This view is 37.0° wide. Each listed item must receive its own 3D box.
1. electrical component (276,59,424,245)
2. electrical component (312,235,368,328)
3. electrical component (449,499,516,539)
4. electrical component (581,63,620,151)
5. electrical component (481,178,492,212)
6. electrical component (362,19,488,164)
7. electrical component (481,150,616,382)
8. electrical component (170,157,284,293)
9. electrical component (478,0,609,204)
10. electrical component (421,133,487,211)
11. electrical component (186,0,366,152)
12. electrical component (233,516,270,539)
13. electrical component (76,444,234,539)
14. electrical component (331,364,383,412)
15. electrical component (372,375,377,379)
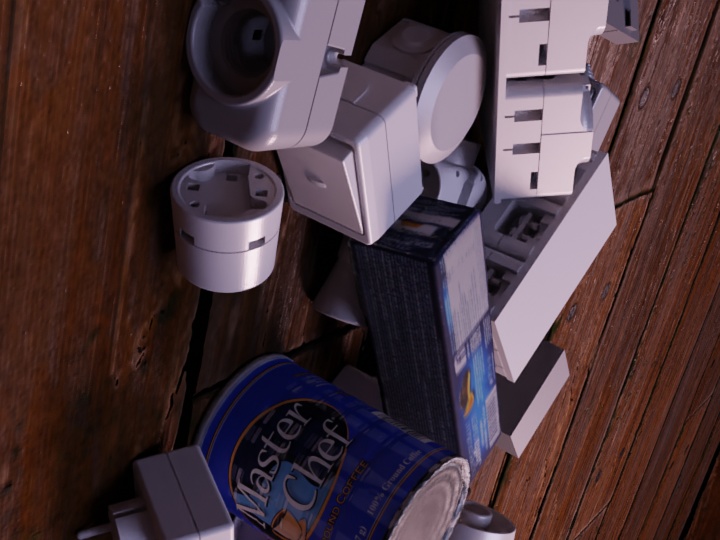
[{"bbox_3d":[-0.007,-0.060,0.601,0.061,0.062,0.096,-47,149,-30],"label":"electrical component"},{"bbox_3d":[0.000,0.000,0.691,0.044,0.044,0.065,11,99,-62],"label":"electrical component"},{"bbox_3d":[0.098,0.257,1.032,0.099,0.099,0.064,6,102,-62],"label":"electrical component"},{"bbox_3d":[0.156,-0.119,0.839,0.061,0.062,0.096,12,102,-62],"label":"electrical component"},{"bbox_3d":[0.104,-0.048,0.828,0.081,0.043,0.043,-37,143,-42],"label":"electrical component"},{"bbox_3d":[0.039,-0.109,0.651,0.080,0.051,0.080,-41,146,-37],"label":"electrical component"},{"bbox_3d":[0.115,-0.012,0.762,0.150,0.062,0.089,-54,148,-19],"label":"electrical component"},{"bbox_3d":[-0.067,-0.022,0.539,0.055,0.055,0.047,-38,147,-41],"label":"electrical component"},{"bbox_3d":[0.111,-0.148,0.676,0.186,0.060,0.105,85,2,-46],"label":"electrical component"},{"bbox_3d":[0.058,-0.072,0.727,0.077,0.043,0.079,-1,114,-61],"label":"electrical component"},{"bbox_3d":[-0.042,-0.107,0.508,0.059,0.054,0.095,-16,127,-56],"label":"electrical component"},{"bbox_3d":[-0.072,0.207,0.741,0.079,0.043,0.077,-46,149,-25],"label":"electrical component"},{"bbox_3d":[-0.116,0.143,0.593,0.077,0.065,0.047,-12,129,-21],"label":"electrical component"},{"bbox_3d":[-0.011,0.143,0.779,0.108,0.056,0.108,-50,150,-25],"label":"electrical component"},{"bbox_3d":[0.043,0.075,0.814,0.078,0.058,0.057,20,93,-64],"label":"electrical component"}]
